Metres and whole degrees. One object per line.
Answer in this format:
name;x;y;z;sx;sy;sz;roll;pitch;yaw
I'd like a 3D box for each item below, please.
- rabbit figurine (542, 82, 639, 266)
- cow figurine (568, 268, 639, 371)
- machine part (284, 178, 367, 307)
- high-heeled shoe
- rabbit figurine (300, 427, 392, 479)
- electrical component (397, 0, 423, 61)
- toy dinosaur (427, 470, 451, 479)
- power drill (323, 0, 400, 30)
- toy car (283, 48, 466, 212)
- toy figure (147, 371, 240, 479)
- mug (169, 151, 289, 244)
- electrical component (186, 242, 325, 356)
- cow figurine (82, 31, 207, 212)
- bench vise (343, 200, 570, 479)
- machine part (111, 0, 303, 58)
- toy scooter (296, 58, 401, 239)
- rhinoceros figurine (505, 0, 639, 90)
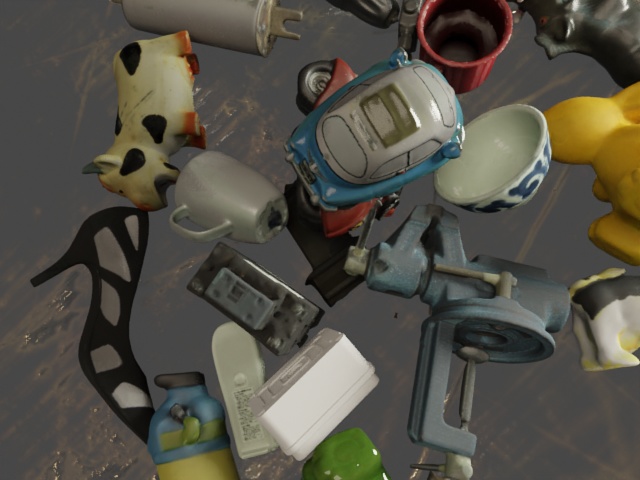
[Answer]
rabbit figurine;0.295;-0.089;0.520;0.162;0.121;0.173;-45;59;-4
cow figurine;0.329;0.066;0.512;0.167;0.068;0.098;-12;73;5
machine part;-0.001;-0.002;0.581;0.084;0.039;0.139;-35;79;6
high-heeled shoe;-0.201;0.087;0.593;0.145;0.086;0.248;-34;96;-29
rabbit figurine;-0.012;0.262;0.480;0.170;0.159;0.121;-29;76;-17
electrical component;0.100;-0.241;0.592;0.021;0.063;0.094;11;81;10
toy dinosaur;0.094;0.454;0.463;0.199;0.105;0.471;-4;71;15
power drill;0.043;-0.373;0.621;0.232;0.086;0.207;35;94;14
toy car;0.052;-0.095;0.448;0.162;0.103;0.109;-28;88;-8
toy figure;-0.122;0.222;0.535;0.089;0.082;0.180;-18;71;22
mug;-0.093;-0.035;0.552;0.107;0.080;0.109;23;43;30
electrical component;-0.062;0.058;0.530;0.115;0.134;0.058;32;86;13
cow figurine;-0.195;-0.128;0.605;0.127;0.085;0.195;-6;82;1
bench vise;0.118;0.089;0.497;0.224;0.129;0.240;19;64;-8
machine part;-0.136;-0.266;0.623;0.243;0.079;0.079;14;83;10
toy scooter;0.044;-0.092;0.535;0.135;0.075;0.183;1;84;3
rhinoceros figurine;0.286;-0.228;0.566;0.190;0.073;0.112;41;99;10
